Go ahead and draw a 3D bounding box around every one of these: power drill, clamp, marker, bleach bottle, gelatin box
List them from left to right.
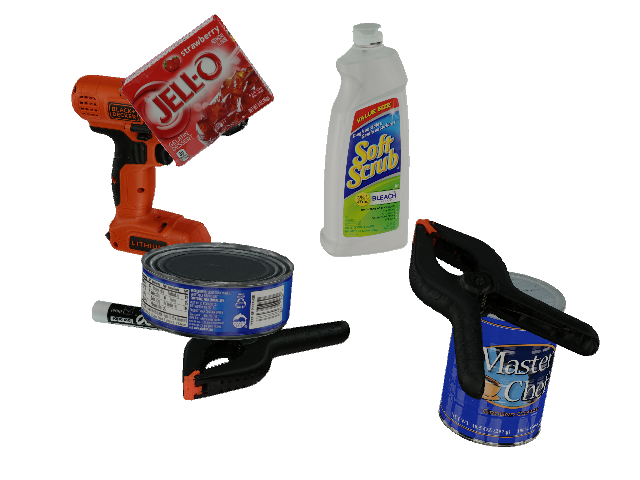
[{"bbox_3d":[-0.138,0.068,0.916,0.121,0.020,0.020,7,2,17],"label":"marker"},{"bbox_3d":[-0.154,-0.073,1.069,0.185,0.188,0.057,11,30,20],"label":"power drill"},{"bbox_3d":[-0.090,-0.109,0.781,0.089,0.073,0.030,-34,19,6],"label":"gelatin box"},{"bbox_3d":[-0.073,0.114,1.151,0.165,0.036,0.209,13,28,19],"label":"clamp"},{"bbox_3d":[0.046,-0.110,1.168,0.102,0.251,0.068,-7,25,-9],"label":"bleach bottle"},{"bbox_3d":[0.131,0.044,0.823,0.120,0.039,0.171,-5,46,-23],"label":"clamp"}]

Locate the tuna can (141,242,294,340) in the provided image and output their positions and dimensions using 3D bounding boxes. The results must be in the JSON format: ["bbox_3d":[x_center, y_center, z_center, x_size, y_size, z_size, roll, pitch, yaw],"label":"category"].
[{"bbox_3d":[-0.059,0.028,0.604,0.086,0.034,0.086,4,14,-1],"label":"tuna can"}]

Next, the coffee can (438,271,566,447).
[{"bbox_3d":[0.175,0.113,1.038,0.103,0.140,0.103,5,22,-2],"label":"coffee can"}]
